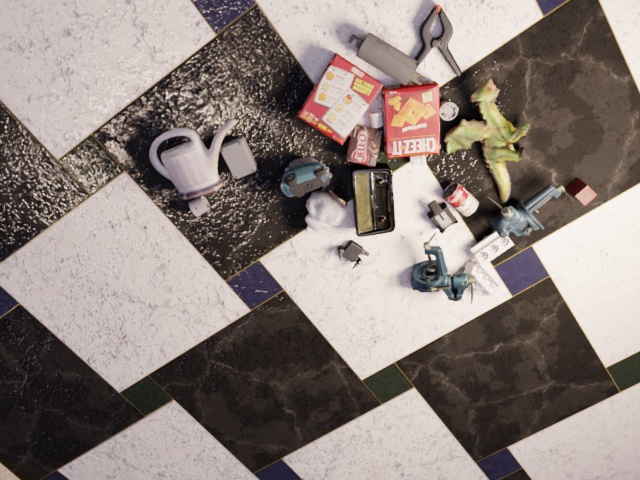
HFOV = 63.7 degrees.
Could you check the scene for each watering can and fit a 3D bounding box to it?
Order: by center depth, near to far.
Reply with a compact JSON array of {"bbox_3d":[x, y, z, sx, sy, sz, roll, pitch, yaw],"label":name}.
[{"bbox_3d":[-0.364,-0.239,1.558,0.346,0.106,0.221,-9,117,26],"label":"watering can"}]

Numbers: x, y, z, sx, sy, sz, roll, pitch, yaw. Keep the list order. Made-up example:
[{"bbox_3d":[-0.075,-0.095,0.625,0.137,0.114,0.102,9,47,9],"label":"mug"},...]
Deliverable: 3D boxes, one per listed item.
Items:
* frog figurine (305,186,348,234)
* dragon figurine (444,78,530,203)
[{"bbox_3d":[0.005,-0.083,1.652,0.136,0.125,0.159,34,99,-35],"label":"frog figurine"},{"bbox_3d":[0.507,-0.294,1.592,0.243,0.125,0.400,12,129,13],"label":"dragon figurine"}]
